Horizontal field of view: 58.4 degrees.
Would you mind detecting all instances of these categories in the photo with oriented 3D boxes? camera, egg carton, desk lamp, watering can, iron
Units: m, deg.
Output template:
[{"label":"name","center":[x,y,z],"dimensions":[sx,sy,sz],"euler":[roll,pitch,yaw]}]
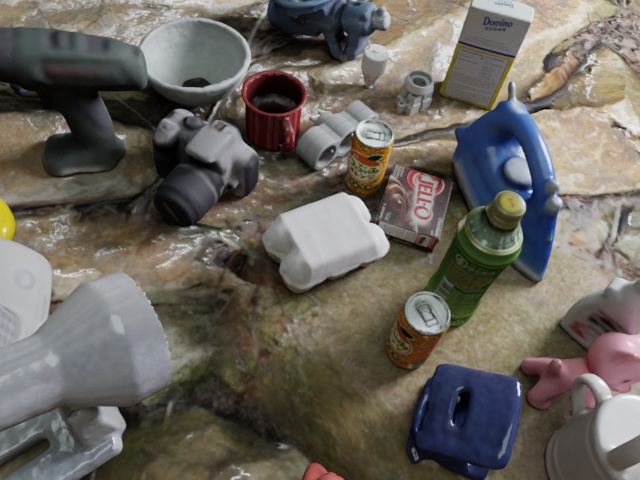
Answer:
[{"label":"camera","center":[-0.170,-0.096,0.757],"dimensions":[0.143,0.101,0.137],"euler":[27,58,11]},{"label":"egg carton","center":[0.007,0.003,0.735],"dimensions":[0.150,0.069,0.107],"euler":[-22,62,-20]},{"label":"desk lamp","center":[-0.237,0.144,0.524],"dimensions":[0.204,0.213,0.117],"euler":[-32,66,-24]},{"label":"watering can","center":[0.316,0.212,0.564],"dimensions":[0.101,0.194,0.172],"euler":[-38,68,-26]},{"label":"iron","center":[0.278,-0.086,0.785],"dimensions":[0.119,0.141,0.258],"euler":[-7,58,-12]}]

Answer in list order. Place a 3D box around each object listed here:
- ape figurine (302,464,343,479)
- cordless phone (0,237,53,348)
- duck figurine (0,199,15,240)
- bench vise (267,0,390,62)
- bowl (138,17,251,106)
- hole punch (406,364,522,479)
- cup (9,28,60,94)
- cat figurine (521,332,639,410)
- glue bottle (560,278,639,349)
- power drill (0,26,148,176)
[{"label":"ape figurine","center":[0.006,0.254,0.557],"dimensions":[0.076,0.092,0.077],"euler":[-13,59,-15]},{"label":"cordless phone","center":[-0.353,0.043,0.592],"dimensions":[0.094,0.185,0.147],"euler":[-3,58,-9]},{"label":"duck figurine","center":[-0.420,-0.028,0.689],"dimensions":[0.077,0.086,0.104],"euler":[-3,57,-9]},{"label":"bench vise","center":[0.019,-0.413,0.917],"dimensions":[0.207,0.220,0.121],"euler":[10,56,-1]},{"label":"bowl","center":[-0.190,-0.260,0.877],"dimensions":[0.167,0.075,0.167],"euler":[4,57,-5]},{"label":"hole punch","center":[0.154,0.193,0.617],"dimensions":[0.101,0.091,0.109],"euler":[21,57,7]},{"label":"cup","center":[-0.390,-0.230,0.819],"dimensions":[0.091,0.095,0.118],"euler":[19,57,5]},{"label":"cat figurine","center":[0.312,0.144,0.654],"dimensions":[0.128,0.118,0.067],"euler":[-2,57,-8]},{"label":"glue bottle","center":[0.352,0.079,0.668],"dimensions":[0.078,0.173,0.037],"euler":[38,61,17]},{"label":"power drill","center":[-0.331,-0.176,0.724],"dimensions":[0.230,0.208,0.075],"euler":[-10,59,-13]}]
